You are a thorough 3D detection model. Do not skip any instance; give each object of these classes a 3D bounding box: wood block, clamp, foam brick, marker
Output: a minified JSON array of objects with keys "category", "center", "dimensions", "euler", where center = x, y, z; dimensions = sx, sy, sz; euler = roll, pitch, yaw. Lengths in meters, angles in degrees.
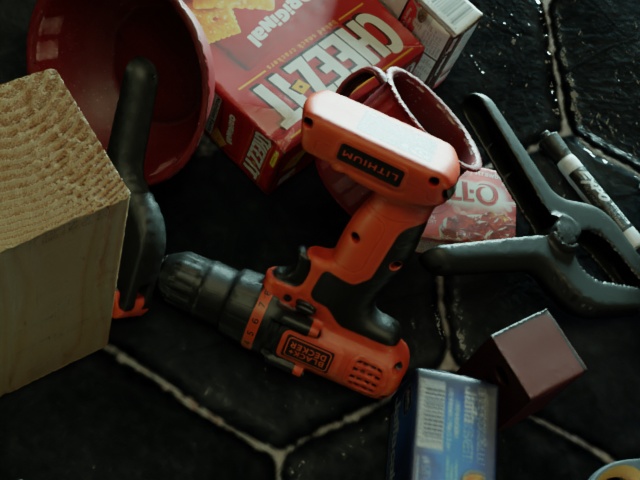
[{"category":"wood block","center":[-0.178,0.006,0.629],"dimensions":[0.090,0.206,0.091],"euler":[-26,72,-25]},{"category":"clamp","center":[0.166,0.005,0.790],"dimensions":[0.210,0.036,0.164],"euler":[37,54,-12]},{"category":"foam brick","center":[0.138,0.092,0.742],"dimensions":[0.051,0.078,0.053],"euler":[-23,69,-23]},{"category":"clamp","center":[-0.137,-0.036,0.718],"dimensions":[0.039,0.120,0.171],"euler":[-11,78,-50]},{"category":"marker","center":[0.218,-0.041,0.866],"dimensions":[0.020,0.020,0.121],"euler":[-28,73,-26]}]

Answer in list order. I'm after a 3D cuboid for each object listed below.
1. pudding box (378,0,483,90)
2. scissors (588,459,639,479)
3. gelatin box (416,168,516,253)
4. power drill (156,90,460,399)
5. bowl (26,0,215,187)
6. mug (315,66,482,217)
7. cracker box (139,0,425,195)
[{"category":"pudding box","center":[0.066,-0.183,0.859],"dimensions":[0.039,0.090,0.113],"euler":[-38,78,-27]},{"category":"scissors","center":[0.247,0.148,0.777],"dimensions":[0.096,0.016,0.201],"euler":[23,60,-2]},{"category":"gelatin box","center":[0.105,-0.023,0.820],"dimensions":[0.089,0.030,0.073],"euler":[12,61,-10]},{"category":"power drill","center":[-0.005,0.001,0.697],"dimensions":[0.184,0.188,0.057],"euler":[23,30,1]},{"category":"bowl","center":[-0.130,-0.120,0.757],"dimensions":[0.162,0.162,0.055],"euler":[45,33,10]},{"category":"mug","center":[0.045,-0.068,0.742],"dimensions":[0.093,0.082,0.117],"euler":[7,47,-57]},{"category":"cracker box","center":[-0.051,-0.166,0.830],"dimensions":[0.214,0.072,0.164],"euler":[45,62,10]}]
